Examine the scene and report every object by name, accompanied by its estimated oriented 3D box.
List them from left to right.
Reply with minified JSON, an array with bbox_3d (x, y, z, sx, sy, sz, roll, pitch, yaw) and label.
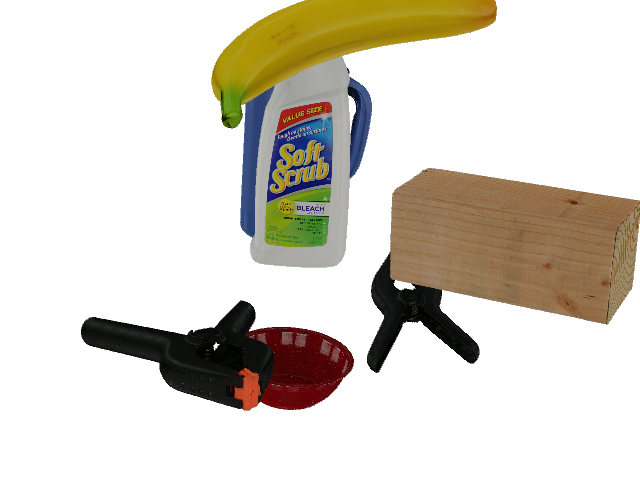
[{"bbox_3d":[-0.091,0.092,0.910,0.164,0.036,0.210,-8,16,-32],"label":"clamp"},{"bbox_3d":[-0.040,0.169,1.356,0.162,0.055,0.162,4,21,-2],"label":"bowl"},{"bbox_3d":[-0.032,-0.119,1.407,0.144,0.243,0.149,-3,24,-23],"label":"pitcher"},{"bbox_3d":[-0.022,-0.097,1.057,0.102,0.251,0.068,3,27,7],"label":"bleach bottle"},{"bbox_3d":[0.010,-0.116,0.622,0.197,0.070,0.037,-27,-30,-25],"label":"banana"},{"bbox_3d":[0.110,0.077,1.180,0.120,0.171,0.039,5,-43,-5],"label":"clamp"},{"bbox_3d":[0.176,0.000,0.978,0.206,0.090,0.090,11,24,27],"label":"wood block"}]
